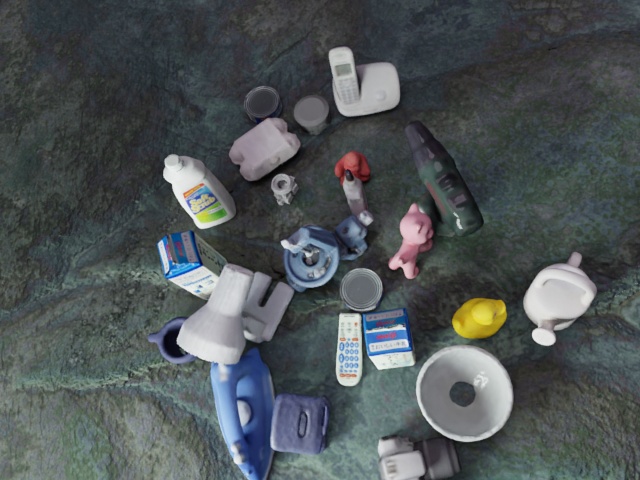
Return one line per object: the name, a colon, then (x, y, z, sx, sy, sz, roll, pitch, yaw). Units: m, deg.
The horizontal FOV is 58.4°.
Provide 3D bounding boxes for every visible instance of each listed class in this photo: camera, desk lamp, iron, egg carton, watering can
camera: (0.177, 0.405, 0.996, 0.136, 0.101, 0.143, -15, 69, 6)
desk lamp: (-0.159, 0.139, 1.093, 0.117, 0.214, 0.203, 22, 77, 18)
iron: (-0.149, 0.330, 1.064, 0.118, 0.142, 0.258, -16, 69, 6)
egg carton: (-0.123, -0.202, 1.281, 0.150, 0.069, 0.107, -37, 68, -3)
watering can: (0.421, 0.100, 1.002, 0.100, 0.194, 0.173, 2, 72, 12)

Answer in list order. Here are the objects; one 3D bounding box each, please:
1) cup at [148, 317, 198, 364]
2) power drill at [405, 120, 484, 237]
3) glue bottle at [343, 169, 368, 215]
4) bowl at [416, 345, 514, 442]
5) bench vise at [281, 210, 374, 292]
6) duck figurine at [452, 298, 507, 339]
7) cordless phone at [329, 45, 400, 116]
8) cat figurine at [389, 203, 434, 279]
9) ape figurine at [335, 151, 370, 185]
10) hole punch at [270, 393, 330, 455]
cup: (-0.278, 0.207, 1.157, 0.117, 0.095, 0.092, 1, 71, 12)
power drill: (0.230, -0.095, 1.099, 0.075, 0.209, 0.229, -29, 68, 1)
glue bottle: (0.068, -0.099, 1.152, 0.037, 0.173, 0.078, -13, 69, 7)
bowl: (0.260, 0.278, 1.037, 0.167, 0.075, 0.167, -3, 71, 10)
bench vise: (0.001, -0.002, 1.107, 0.121, 0.220, 0.207, 34, 81, 20)
duck figurine: (0.300, 0.141, 1.070, 0.104, 0.086, 0.077, -20, 68, 4)
cordless phone: (0.094, -0.352, 1.228, 0.147, 0.185, 0.094, -11, 69, 8)
cat figurine: (0.181, -0.001, 1.126, 0.067, 0.118, 0.128, 23, 77, 18)
ape figurine: (0.070, -0.159, 1.216, 0.077, 0.092, 0.076, 27, 78, 19)
hole punch: (-0.035, 0.340, 1.065, 0.101, 0.091, 0.109, 2, 72, 12)
